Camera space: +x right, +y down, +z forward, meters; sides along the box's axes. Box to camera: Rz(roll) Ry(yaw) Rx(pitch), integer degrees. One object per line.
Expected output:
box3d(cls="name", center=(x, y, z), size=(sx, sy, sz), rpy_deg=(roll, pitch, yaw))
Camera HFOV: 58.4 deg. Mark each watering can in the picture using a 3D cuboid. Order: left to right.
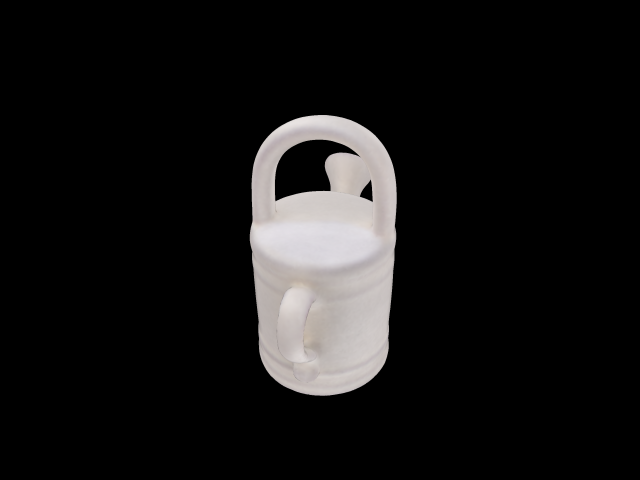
box3d(cls="watering can", center=(0.001, 0.001, 0.400), size=(0.101, 0.194, 0.172), rpy_deg=(-5, 36, -7))
